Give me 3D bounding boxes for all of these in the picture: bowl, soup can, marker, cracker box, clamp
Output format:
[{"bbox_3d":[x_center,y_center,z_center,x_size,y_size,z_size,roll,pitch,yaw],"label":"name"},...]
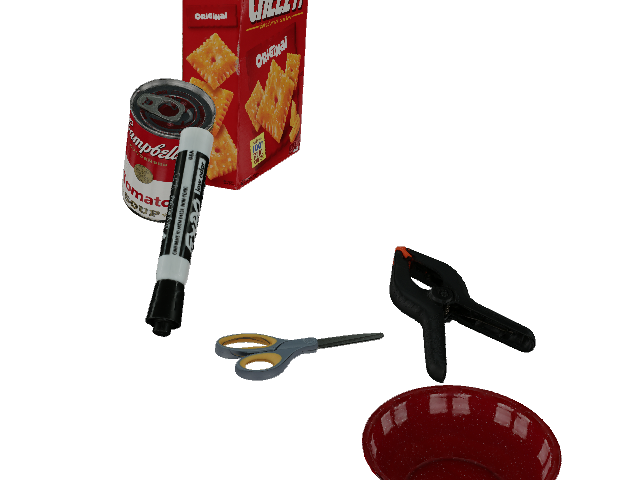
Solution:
[{"bbox_3d":[0.114,0.188,0.882,0.162,0.055,0.162,0,29,0],"label":"bowl"},{"bbox_3d":[-0.126,-0.072,0.875,0.068,0.068,0.102,0,-41,-16],"label":"soup can"},{"bbox_3d":[-0.077,-0.006,0.584,0.020,0.121,0.020,6,-24,2],"label":"marker"},{"bbox_3d":[-0.071,-0.175,1.059,0.072,0.214,0.164,11,22,19],"label":"cracker box"},{"bbox_3d":[0.131,0.067,1.059,0.120,0.039,0.171,-4,44,-24],"label":"clamp"}]

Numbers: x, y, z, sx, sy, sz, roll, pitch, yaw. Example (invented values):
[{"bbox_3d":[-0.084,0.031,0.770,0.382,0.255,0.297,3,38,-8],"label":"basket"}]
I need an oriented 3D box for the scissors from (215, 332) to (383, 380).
[{"bbox_3d":[-0.018,0.129,1.211,0.201,0.016,0.096,1,25,-9],"label":"scissors"}]
